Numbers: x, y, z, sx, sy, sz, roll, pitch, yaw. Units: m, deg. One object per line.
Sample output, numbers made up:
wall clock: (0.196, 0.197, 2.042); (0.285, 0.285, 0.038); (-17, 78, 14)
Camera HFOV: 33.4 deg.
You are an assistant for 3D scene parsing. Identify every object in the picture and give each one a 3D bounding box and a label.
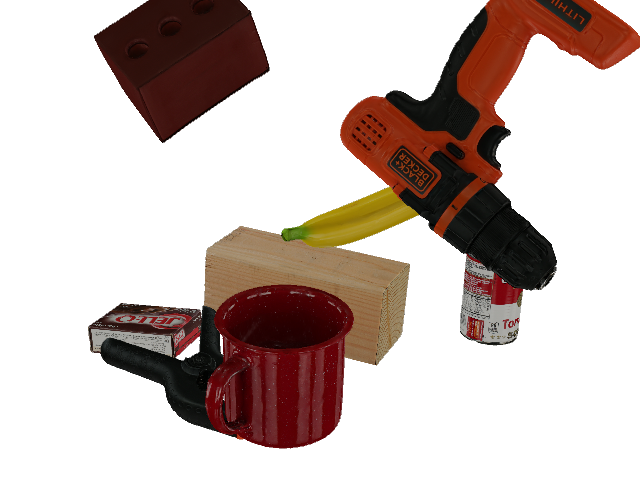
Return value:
foam brick: (-0.078, -0.106, 0.605); (0.078, 0.053, 0.051); (-36, -29, -8)
pudding box: (-0.212, 0.110, 1.301); (0.114, 0.039, 0.090); (1, 15, 16)
clamp: (-0.106, 0.116, 0.970); (0.120, 0.039, 0.172); (-30, 47, -33)
soup can: (0.194, 0.059, 1.204); (0.068, 0.102, 0.068); (2, 19, -1)
power drill: (0.129, -0.083, 0.728); (0.184, 0.188, 0.057); (41, 14, 13)
mug: (-0.032, 0.091, 0.718); (0.093, 0.081, 0.117); (19, 30, 33)
banana: (0.064, -0.031, 0.984); (0.198, 0.037, 0.069); (-23, 0, 10)
wood block: (-0.017, 0.058, 1.176); (0.206, 0.091, 0.090); (13, 24, 20)
